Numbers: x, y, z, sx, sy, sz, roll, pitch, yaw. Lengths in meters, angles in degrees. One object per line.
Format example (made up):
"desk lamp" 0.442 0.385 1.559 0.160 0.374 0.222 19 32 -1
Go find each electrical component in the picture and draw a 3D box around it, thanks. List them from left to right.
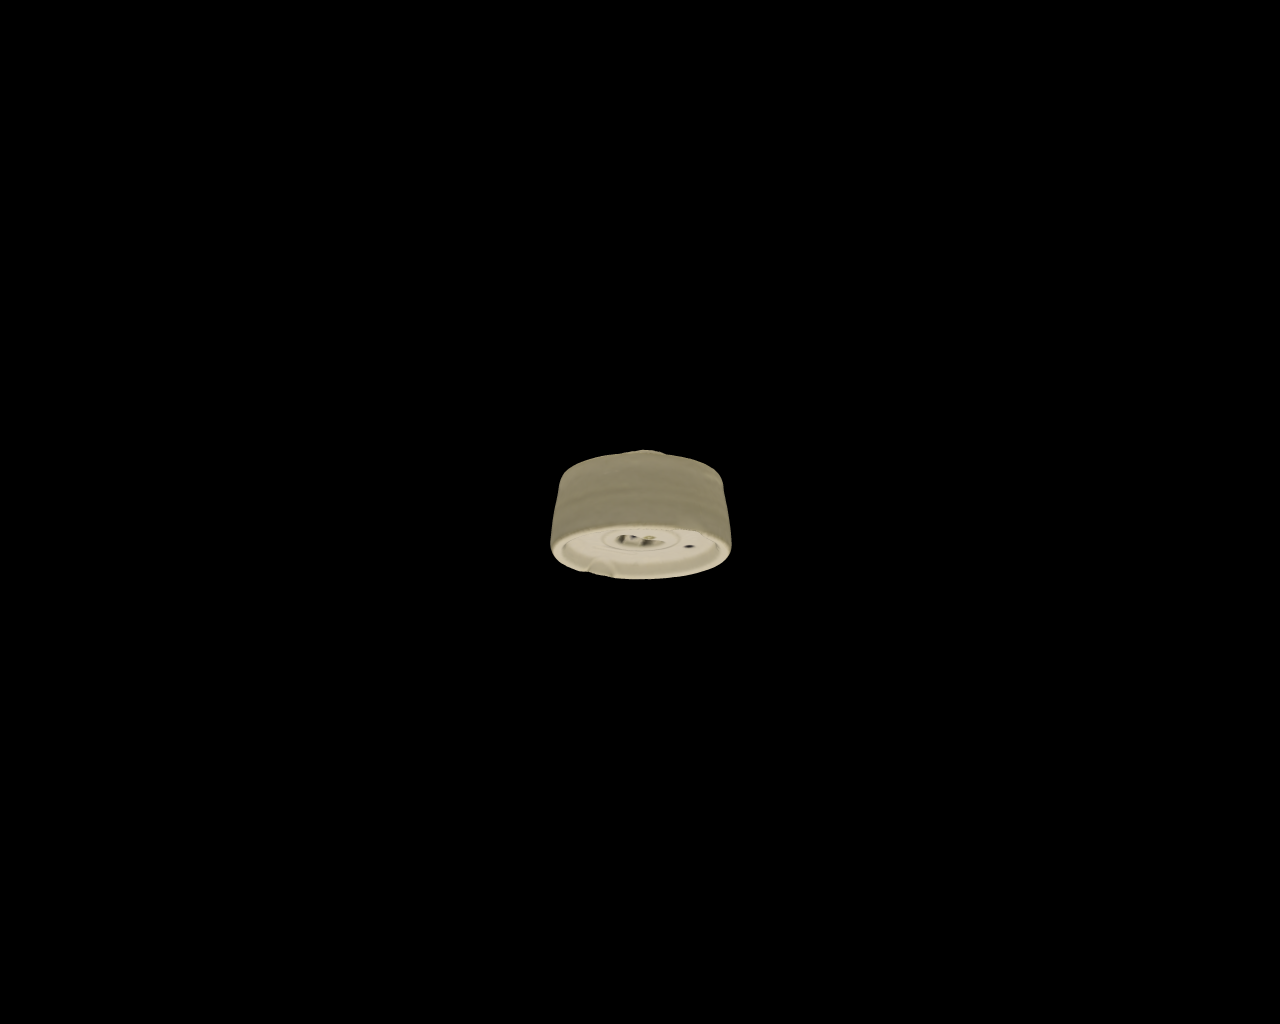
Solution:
"electrical component" 0.001 -0.003 0.650 0.108 0.060 0.108 0 -19 0
